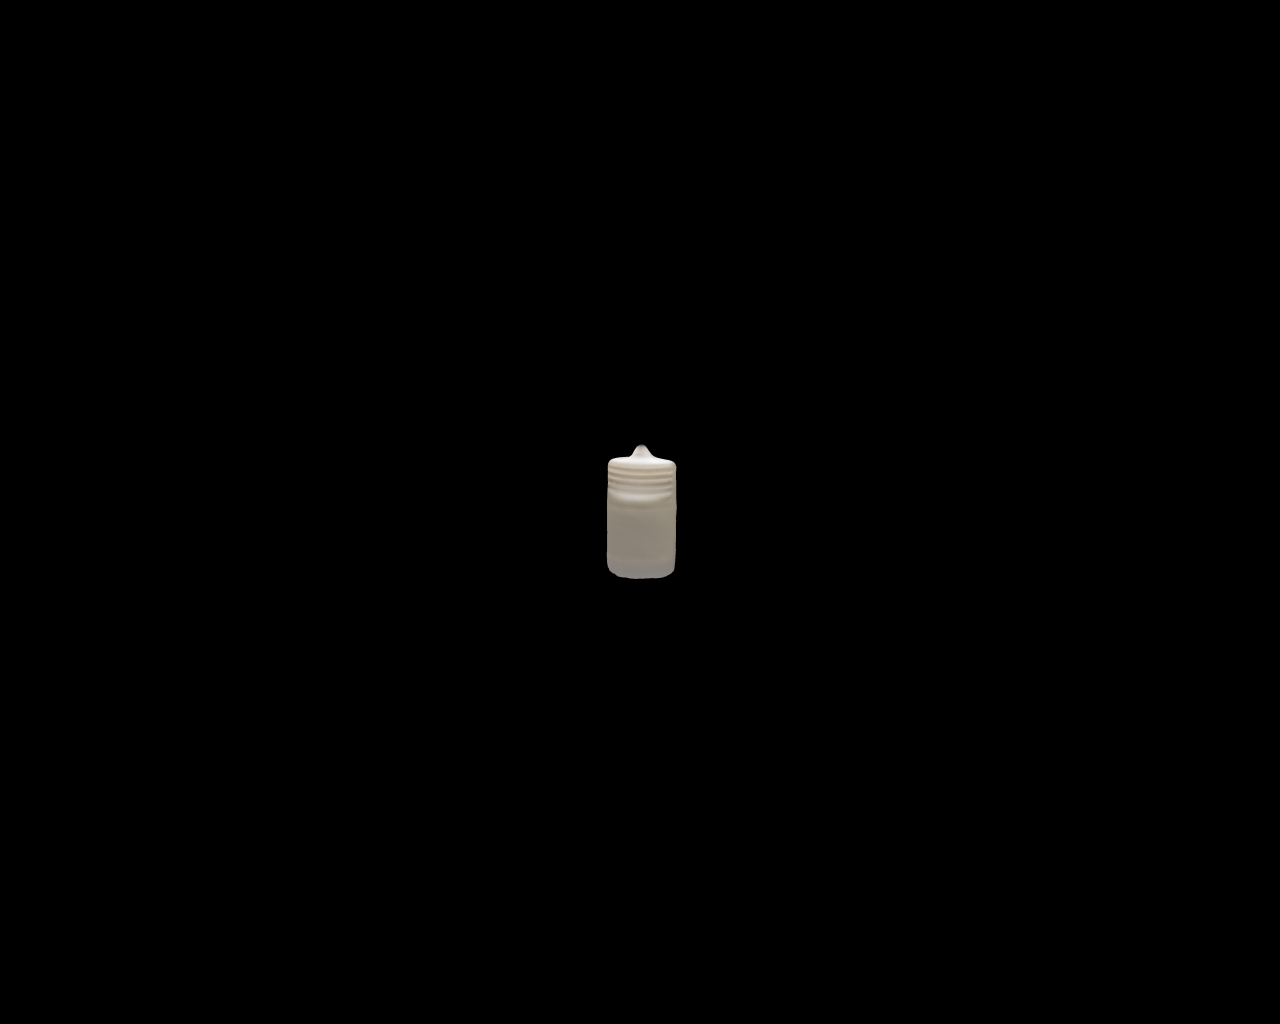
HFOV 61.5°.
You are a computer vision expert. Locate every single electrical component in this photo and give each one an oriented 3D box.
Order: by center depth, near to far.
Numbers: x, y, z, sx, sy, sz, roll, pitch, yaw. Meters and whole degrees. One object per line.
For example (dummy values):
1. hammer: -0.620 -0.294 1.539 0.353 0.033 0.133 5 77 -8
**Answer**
1. electrical component: 0.001 -0.003 0.650 0.043 0.080 0.043 0 14 0
